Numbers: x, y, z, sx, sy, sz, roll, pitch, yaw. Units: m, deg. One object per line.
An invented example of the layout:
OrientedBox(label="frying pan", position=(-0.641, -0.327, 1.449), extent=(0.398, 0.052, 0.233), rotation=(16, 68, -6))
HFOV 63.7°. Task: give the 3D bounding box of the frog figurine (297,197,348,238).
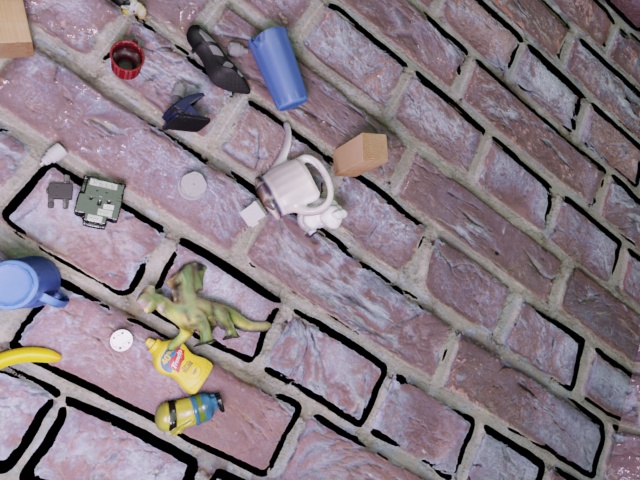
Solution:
OrientedBox(label="frog figurine", position=(0.005, -0.081, 1.601), extent=(0.139, 0.158, 0.122), rotation=(-26, 92, -25))

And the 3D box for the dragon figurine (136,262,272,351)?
OrientedBox(label="dragon figurine", position=(-0.322, 0.173, 1.436), extent=(0.411, 0.120, 0.245), rotation=(-2, 70, -48))

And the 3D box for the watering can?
OrientedBox(label="watering can", position=(-0.103, -0.203, 1.601), extent=(0.225, 0.102, 0.353), rotation=(-28, 66, -10))
